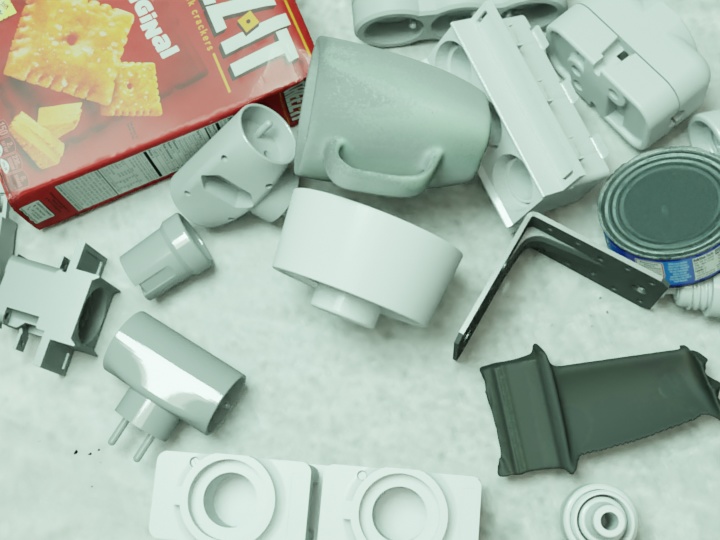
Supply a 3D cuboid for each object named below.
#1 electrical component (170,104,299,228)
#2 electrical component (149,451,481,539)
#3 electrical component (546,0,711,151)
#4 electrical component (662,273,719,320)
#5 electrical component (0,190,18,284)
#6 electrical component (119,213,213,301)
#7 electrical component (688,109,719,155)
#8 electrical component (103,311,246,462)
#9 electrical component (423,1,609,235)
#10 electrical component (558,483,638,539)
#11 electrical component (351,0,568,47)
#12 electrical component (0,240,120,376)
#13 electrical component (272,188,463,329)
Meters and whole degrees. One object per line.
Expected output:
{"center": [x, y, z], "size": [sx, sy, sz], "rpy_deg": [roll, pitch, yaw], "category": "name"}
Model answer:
{"center": [-0.065, -0.055, 0.674], "size": [0.079, 0.077, 0.043], "rpy_deg": [31, 43, -27], "category": "electrical component"}
{"center": [-0.027, 0.165, 0.622], "size": [0.186, 0.060, 0.105], "rpy_deg": [4, 78, 4], "category": "electrical component"}
{"center": [0.170, -0.131, 0.675], "size": [0.059, 0.053, 0.095], "rpy_deg": [-38, 69, -5], "category": "electrical component"}
{"center": [0.221, 0.012, 0.652], "size": [0.078, 0.040, 0.040], "rpy_deg": [2, 78, 4], "category": "electrical component"}
{"center": [-0.289, -0.017, 0.678], "size": [0.121, 0.063, 0.078], "rpy_deg": [1, 77, 4], "category": "electrical component"}
{"center": [-0.123, -0.007, 0.678], "size": [0.046, 0.040, 0.040], "rpy_deg": [-34, 78, 1], "category": "electrical component"}
{"center": [0.246, -0.088, 0.673], "size": [0.065, 0.044, 0.044], "rpy_deg": [-23, 77, -7], "category": "electrical component"}
{"center": [-0.123, 0.078, 0.657], "size": [0.077, 0.043, 0.079], "rpy_deg": [31, 81, 10], "category": "electrical component"}
{"center": [0.098, -0.095, 0.668], "size": [0.063, 0.078, 0.121], "rpy_deg": [-18, 75, -31], "category": "electrical component"}
{"center": [0.138, 0.143, 0.616], "size": [0.043, 0.062, 0.043], "rpy_deg": [-1, 77, 3], "category": "electrical component"}
{"center": [0.062, -0.194, 0.702], "size": [0.138, 0.052, 0.073], "rpy_deg": [-5, 77, 2], "category": "electrical component"}
{"center": [-0.193, 0.021, 0.675], "size": [0.064, 0.042, 0.081], "rpy_deg": [16, 78, 8], "category": "electrical component"}
{"center": [0.000, 0.000, 0.637], "size": [0.108, 0.108, 0.060], "rpy_deg": [21, 85, 8], "category": "electrical component"}
